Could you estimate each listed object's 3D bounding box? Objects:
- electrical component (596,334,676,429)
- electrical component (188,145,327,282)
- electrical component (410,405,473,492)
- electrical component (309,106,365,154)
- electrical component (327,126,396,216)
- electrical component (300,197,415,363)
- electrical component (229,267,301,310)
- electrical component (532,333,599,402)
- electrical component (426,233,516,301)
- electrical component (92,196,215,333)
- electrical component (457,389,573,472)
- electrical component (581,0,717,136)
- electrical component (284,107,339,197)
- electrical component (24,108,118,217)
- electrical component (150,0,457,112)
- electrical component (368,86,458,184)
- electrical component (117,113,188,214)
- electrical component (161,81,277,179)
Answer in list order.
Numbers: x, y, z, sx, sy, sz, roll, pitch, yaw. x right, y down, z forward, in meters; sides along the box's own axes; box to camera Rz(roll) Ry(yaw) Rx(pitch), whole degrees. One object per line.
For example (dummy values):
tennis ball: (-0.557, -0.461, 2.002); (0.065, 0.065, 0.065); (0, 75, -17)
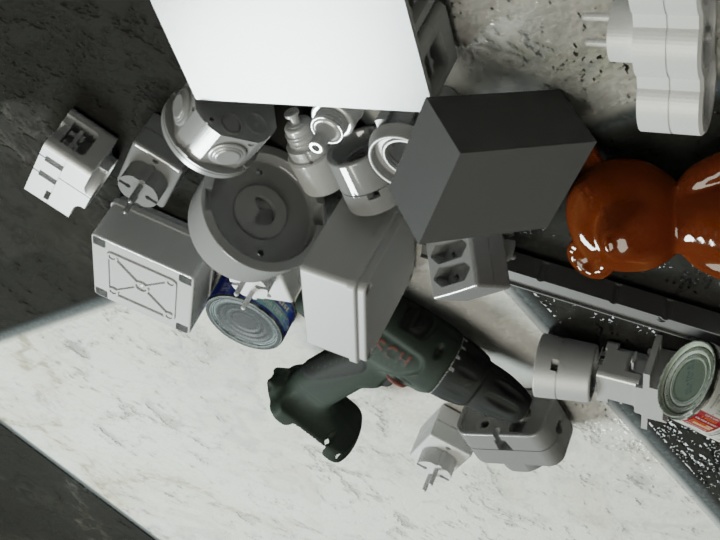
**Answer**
electrical component: (0.231, 0.091, 0.898); (0.064, 0.042, 0.081); (12, 143, 22)
electrical component: (-0.088, -0.042, 0.879); (0.108, 0.108, 0.060); (36, 150, -13)
electrical component: (0.081, 0.189, 1.092); (0.047, 0.076, 0.065); (28, 145, -2)
electrical component: (-0.020, -0.109, 0.782); (0.035, 0.061, 0.035); (17, 144, 13)
electrical component: (0.006, -0.076, 0.815); (0.055, 0.055, 0.047); (-2, 133, 34)
electrical component: (0.000, 0.000, 0.871); (0.056, 0.108, 0.108); (19, 145, 15)
electrical component: (-0.092, 0.001, 0.959); (0.047, 0.075, 0.083); (8, 141, 25)
electrical component: (0.176, 0.084, 0.915); (0.047, 0.055, 0.055); (8, 141, 19)
electrical component: (0.093, -0.021, 0.822); (0.076, 0.083, 0.047); (3, 164, -41)
electrical component: (-0.199, -0.004, 1.040); (0.109, 0.056, 0.108); (24, 145, 4)
electrical component: (0.149, 0.152, 1.019); (0.095, 0.053, 0.059); (-5, 135, 37)
electrical component: (0.167, -0.139, 0.630); (0.074, 0.052, 0.138); (8, 142, 25)
electrical component: (-0.038, -0.092, 0.834); (0.040, 0.040, 0.078); (1, 138, 32)
electrical component: (-0.257, -0.093, 0.967); (0.056, 0.050, 0.089); (34, 145, -11)
electrical component: (-0.037, -0.169, 0.716); (0.186, 0.060, 0.105); (7, 141, 25)
electrical component: (0.040, -0.095, 0.766); (0.058, 0.057, 0.078); (7, 141, 26)
electrical component: (-0.179, -0.079, 0.911); (0.047, 0.076, 0.065); (32, 145, -8)
electrical component: (-0.106, -0.114, 0.816); (0.080, 0.080, 0.051); (36, 139, -14)
